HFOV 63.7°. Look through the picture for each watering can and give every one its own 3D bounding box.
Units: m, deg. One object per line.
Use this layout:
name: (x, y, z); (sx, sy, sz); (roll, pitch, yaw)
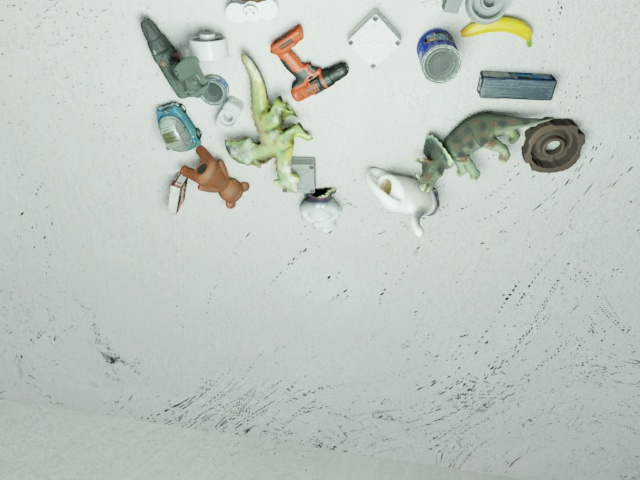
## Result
watering can: (0.269, -0.111, 1.541); (0.224, 0.355, 0.102); (4, 126, -33)

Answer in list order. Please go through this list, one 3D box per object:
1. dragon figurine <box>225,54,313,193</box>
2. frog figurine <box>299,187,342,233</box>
dragon figurine: (-0.173, -0.312, 1.510); (0.241, 0.124, 0.405); (-35, 111, 13)
frog figurine: (0.005, -0.085, 1.698); (0.138, 0.125, 0.156); (-12, 116, -10)
